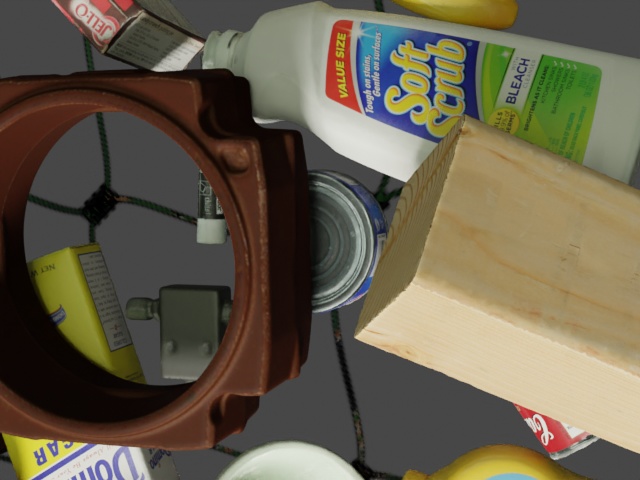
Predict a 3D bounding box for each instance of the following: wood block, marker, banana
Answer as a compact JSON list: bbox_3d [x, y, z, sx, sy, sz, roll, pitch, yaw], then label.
[{"bbox_3d":[0.134,0.034,0.502,0.206,0.091,0.090,23,67,-6],"label":"wood block"},{"bbox_3d":[-0.065,-0.058,0.656,0.020,0.020,0.121,3,94,17],"label":"marker"},{"bbox_3d":[0.033,-0.187,0.609,0.070,0.037,0.198,-35,83,18],"label":"banana"}]

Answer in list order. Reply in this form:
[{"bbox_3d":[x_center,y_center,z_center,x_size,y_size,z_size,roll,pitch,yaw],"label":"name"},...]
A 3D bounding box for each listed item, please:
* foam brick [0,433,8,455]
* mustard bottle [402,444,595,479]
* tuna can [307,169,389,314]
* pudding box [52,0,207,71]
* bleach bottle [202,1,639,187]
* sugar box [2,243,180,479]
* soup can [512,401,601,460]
[{"bbox_3d":[-0.246,0.130,0.707,0.078,0.051,0.053,-25,87,17],"label":"foam brick"},{"bbox_3d":[0.117,0.166,0.594,0.192,0.058,0.096,11,97,16],"label":"mustard bottle"},{"bbox_3d":[-0.004,0.001,0.633,0.086,0.033,0.086,1,94,17],"label":"tuna can"},{"bbox_3d":[-0.121,-0.141,0.619,0.039,0.113,0.090,-44,81,11],"label":"pudding box"},{"bbox_3d":[0.050,-0.073,0.592,0.251,0.068,0.102,14,77,17],"label":"bleach bottle"},{"bbox_3d":[-0.160,0.100,0.681,0.093,0.048,0.176,-20,86,17],"label":"sugar box"},{"bbox_3d":[0.124,0.058,0.580,0.069,0.068,0.102,-37,82,16],"label":"soup can"}]
